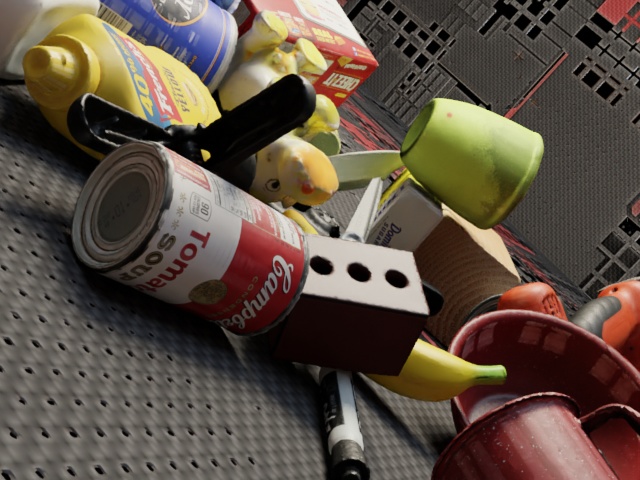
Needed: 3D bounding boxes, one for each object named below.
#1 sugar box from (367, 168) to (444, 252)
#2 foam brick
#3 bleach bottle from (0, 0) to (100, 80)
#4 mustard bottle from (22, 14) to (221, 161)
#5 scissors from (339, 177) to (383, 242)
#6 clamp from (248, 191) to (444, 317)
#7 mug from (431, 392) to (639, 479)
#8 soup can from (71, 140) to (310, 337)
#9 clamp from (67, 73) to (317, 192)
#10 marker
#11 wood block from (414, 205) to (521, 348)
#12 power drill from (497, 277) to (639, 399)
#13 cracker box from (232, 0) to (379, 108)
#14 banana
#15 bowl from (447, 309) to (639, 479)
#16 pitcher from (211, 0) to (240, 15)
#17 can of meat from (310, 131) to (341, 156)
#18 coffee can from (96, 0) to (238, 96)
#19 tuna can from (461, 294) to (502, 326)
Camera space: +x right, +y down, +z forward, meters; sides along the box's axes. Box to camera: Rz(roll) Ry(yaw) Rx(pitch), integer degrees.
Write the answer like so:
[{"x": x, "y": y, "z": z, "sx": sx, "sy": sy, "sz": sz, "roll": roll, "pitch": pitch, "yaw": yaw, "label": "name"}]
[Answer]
[{"x": 0.064, "y": -0.014, "z": 0.951, "sx": 0.048, "sy": 0.093, "sz": 0.176, "roll": 41, "pitch": 11, "yaw": 0, "label": "sugar box"}, {"x": 0.013, "y": 0.036, "z": 0.588, "sx": 0.078, "sy": 0.051, "sz": 0.053, "roll": 10, "pitch": 38, "yaw": -17, "label": "foam brick"}, {"x": -0.258, "y": -0.201, "z": 0.645, "sx": 0.251, "sy": 0.068, "sz": 0.102, "roll": 40, "pitch": 14, "yaw": 1, "label": "bleach bottle"}, {"x": -0.121, "y": -0.086, "z": 0.646, "sx": 0.096, "sy": 0.058, "sz": 0.191, "roll": 65, "pitch": 14, "yaw": 10, "label": "mustard bottle"}, {"x": 0.001, "y": 0.004, "z": 0.683, "sx": 0.096, "sy": 0.016, "sz": 0.201, "roll": 16, "pitch": 35, "yaw": -12, "label": "scissors"}, {"x": -0.005, "y": 0.001, "z": 0.802, "sx": 0.210, "sy": 0.036, "sz": 0.164, "roll": 40, "pitch": 17, "yaw": 8, "label": "clamp"}, {"x": 0.126, "y": 0.133, "z": 0.553, "sx": 0.093, "sy": 0.117, "sz": 0.081, "roll": 48, "pitch": 8, "yaw": -48, "label": "mug"}, {"x": -0.062, "y": 0.001, "z": 0.527, "sx": 0.102, "sy": 0.068, "sz": 0.069, "roll": 30, "pitch": 16, "yaw": -45, "label": "soup can"}, {"x": -0.062, "y": -0.047, "z": 0.581, "sx": 0.171, "sy": 0.120, "sz": 0.039, "roll": 93, "pitch": -6, "yaw": -78, "label": "clamp"}, {"x": 0.011, "y": 0.094, "z": 0.549, "sx": 0.020, "sy": 0.020, "sz": 0.121, "roll": 39, "pitch": 11, "yaw": -13, "label": "marker"}, {"x": 0.122, "y": 0.022, "z": 1.024, "sx": 0.091, "sy": 0.090, "sz": 0.206, "roll": 40, "pitch": 11, "yaw": -3, "label": "wood block"}, {"x": 0.225, "y": 0.111, "z": 0.840, "sx": 0.187, "sy": 0.057, "sz": 0.184, "roll": -12, "pitch": 83, "yaw": -48, "label": "power drill"}, {"x": -0.062, "y": -0.230, "z": 0.996, "sx": 0.163, "sy": 0.072, "sz": 0.214, "roll": 3, "pitch": 50, "yaw": -53, "label": "cracker box"}, {"x": 0.024, "y": 0.047, "z": 0.691, "sx": 0.198, "sy": 0.037, "sz": 0.069, "roll": 39, "pitch": 32, "yaw": 26, "label": "banana"}, {"x": 0.149, "y": 0.123, "z": 0.711, "sx": 0.162, "sy": 0.055, "sz": 0.162, "roll": 13, "pitch": 42, "yaw": -12, "label": "bowl"}, {"x": -0.170, "y": -0.267, "z": 0.833, "sx": 0.243, "sy": 0.145, "sz": 0.149, "roll": 13, "pitch": -31, "yaw": 4, "label": "pitcher"}, {"x": -0.030, "y": -0.112, "z": 1.067, "sx": 0.102, "sy": 0.057, "sz": 0.084, "roll": 25, "pitch": 18, "yaw": -14, "label": "can of meat"}, {"x": -0.144, "y": -0.160, "z": 0.771, "sx": 0.140, "sy": 0.103, "sz": 0.103, "roll": 33, "pitch": 14, "yaw": -38, "label": "coffee can"}, {"x": 0.154, "y": 0.089, "z": 0.885, "sx": 0.033, "sy": 0.086, "sz": 0.086, "roll": 31, "pitch": 15, "yaw": -36, "label": "tuna can"}]
